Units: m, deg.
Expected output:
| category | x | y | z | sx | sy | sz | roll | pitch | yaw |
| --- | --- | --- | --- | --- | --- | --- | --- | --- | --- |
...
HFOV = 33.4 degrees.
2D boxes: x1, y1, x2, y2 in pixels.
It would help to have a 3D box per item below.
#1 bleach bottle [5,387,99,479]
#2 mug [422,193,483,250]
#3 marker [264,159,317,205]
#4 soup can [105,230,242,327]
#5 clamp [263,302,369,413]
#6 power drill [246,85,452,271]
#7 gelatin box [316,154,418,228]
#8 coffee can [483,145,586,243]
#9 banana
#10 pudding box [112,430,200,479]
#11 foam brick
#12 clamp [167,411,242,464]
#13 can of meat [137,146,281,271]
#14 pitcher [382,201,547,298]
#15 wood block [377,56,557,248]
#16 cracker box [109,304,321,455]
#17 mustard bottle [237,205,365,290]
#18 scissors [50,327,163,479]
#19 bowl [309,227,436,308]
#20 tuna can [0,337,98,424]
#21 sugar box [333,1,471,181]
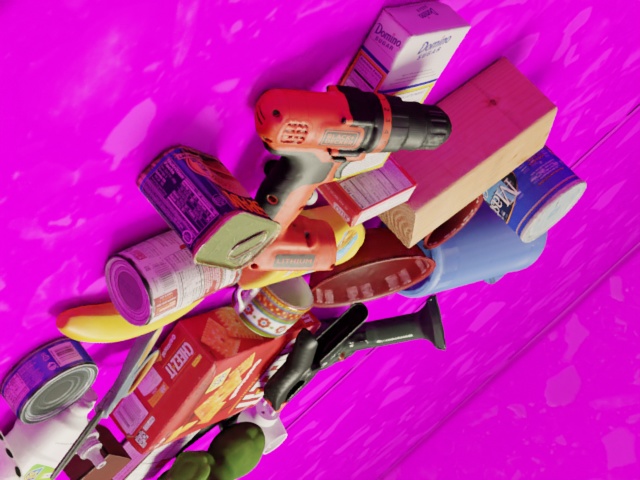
| category | x | y | z | sx | sy | sz | roll | pitch | yaw |
| --- | --- | --- | --- | --- | --- | --- | --- | --- | --- |
| bleach bottle | -0.306 | 0.239 | 1.067 | 0.251 | 0.068 | 0.102 | -48 | 162 | 11 |
| mug | 0.139 | -0.058 | 1.251 | 0.117 | 0.081 | 0.093 | -46 | 161 | 12 |
| marker | -0.028 | -0.055 | 1.026 | 0.020 | 0.020 | 0.121 | -43 | 161 | 5 |
| soup can | -0.128 | 0.027 | 0.935 | 0.102 | 0.068 | 0.069 | -26 | 156 | -38 |
| clamp | -0.010 | 0.137 | 1.246 | 0.120 | 0.039 | 0.172 | -19 | 155 | -41 |
| power drill | 0.009 | -0.054 | 0.948 | 0.184 | 0.057 | 0.188 | 2 | 133 | -26 |
| gelatin box | 0.042 | -0.059 | 1.070 | 0.089 | 0.073 | 0.030 | -27 | 158 | -38 |
| coffee can | 0.238 | -0.081 | 1.303 | 0.102 | 0.140 | 0.103 | -37 | 161 | -15 |
| banana | -0.162 | 0.057 | 0.990 | 0.197 | 0.037 | 0.070 | -28 | 139 | -39 |
| pudding box | -0.207 | 0.256 | 1.334 | 0.113 | 0.039 | 0.090 | -47 | 162 | 10 |
| foam brick | -0.253 | 0.239 | 1.184 | 0.053 | 0.051 | 0.078 | -42 | 161 | -5 |
| clamp | -0.135 | 0.229 | 1.419 | 0.164 | 0.036 | 0.210 | -19 | 154 | -48 |
| can of meat | -0.090 | -0.026 | 0.866 | 0.057 | 0.084 | 0.102 | -46 | 161 | 11 |
| pitcher | 0.184 | -0.011 | 1.402 | 0.242 | 0.149 | 0.145 | -15 | 166 | -47 |
| wood block | 0.150 | -0.097 | 1.174 | 0.206 | 0.091 | 0.090 | -36 | 160 | -16 |
| cracker box | -0.115 | 0.147 | 1.222 | 0.164 | 0.072 | 0.213 | -51 | 160 | 27 |
| mustard bottle | -0.008 | 0.001 | 1.128 | 0.096 | 0.058 | 0.191 | -45 | 162 | 30 |
| scissors | -0.199 | 0.143 | 1.032 | 0.096 | 0.016 | 0.201 | -65 | 175 | 26 |
| bowl | 0.053 | 0.028 | 1.262 | 0.162 | 0.055 | 0.162 | -14 | 163 | -5 |
| tuna can | -0.247 | 0.130 | 0.981 | 0.086 | 0.034 | 0.086 | -36 | 161 | -15 |
| sugar box | 0.057 | -0.135 | 0.978 | 0.093 | 0.048 | 0.176 | -20 | 148 | -47 |
